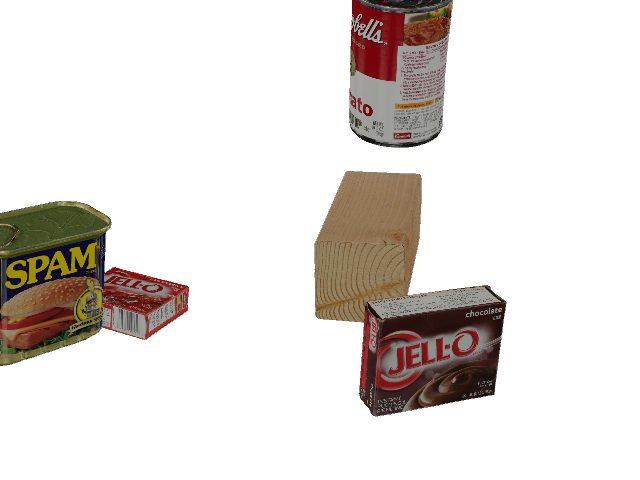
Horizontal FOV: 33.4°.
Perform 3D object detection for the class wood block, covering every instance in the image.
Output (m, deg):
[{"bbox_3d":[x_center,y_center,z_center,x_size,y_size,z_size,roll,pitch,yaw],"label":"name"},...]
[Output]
[{"bbox_3d":[0.055,0.002,1.151,0.091,0.090,0.206,4,24,9],"label":"wood block"}]

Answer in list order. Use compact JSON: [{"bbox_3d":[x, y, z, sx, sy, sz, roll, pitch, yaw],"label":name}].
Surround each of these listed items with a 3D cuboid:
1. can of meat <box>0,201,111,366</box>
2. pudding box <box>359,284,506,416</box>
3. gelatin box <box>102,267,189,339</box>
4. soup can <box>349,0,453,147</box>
[{"bbox_3d":[-0.192,0.028,0.713,0.058,0.084,0.101,25,29,38],"label":"can of meat"},{"bbox_3d":[0.090,0.088,0.863,0.113,0.090,0.039,-8,29,-20],"label":"pudding box"},{"bbox_3d":[-0.180,0.057,1.002,0.089,0.030,0.073,13,23,23],"label":"gelatin box"},{"bbox_3d":[0.054,-0.123,0.728,0.068,0.102,0.068,0,34,0],"label":"soup can"}]
